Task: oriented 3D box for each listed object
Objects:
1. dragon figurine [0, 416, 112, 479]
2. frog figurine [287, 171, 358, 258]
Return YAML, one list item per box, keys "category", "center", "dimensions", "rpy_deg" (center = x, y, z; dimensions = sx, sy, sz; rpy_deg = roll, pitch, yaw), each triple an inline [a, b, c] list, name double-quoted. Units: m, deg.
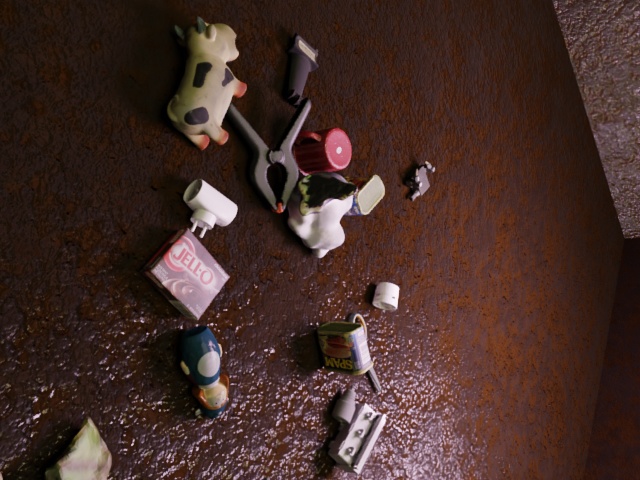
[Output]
- category: "dragon figurine"
  center: [-0.352, 0.296, 0.588]
  dimensions: [0.245, 0.122, 0.408]
  rpy_deg: [-23, 107, -64]
- category: "frog figurine"
  center: [0.003, -0.050, 0.993]
  dimensions: [0.139, 0.124, 0.156]
  rpy_deg: [-42, 154, -25]
